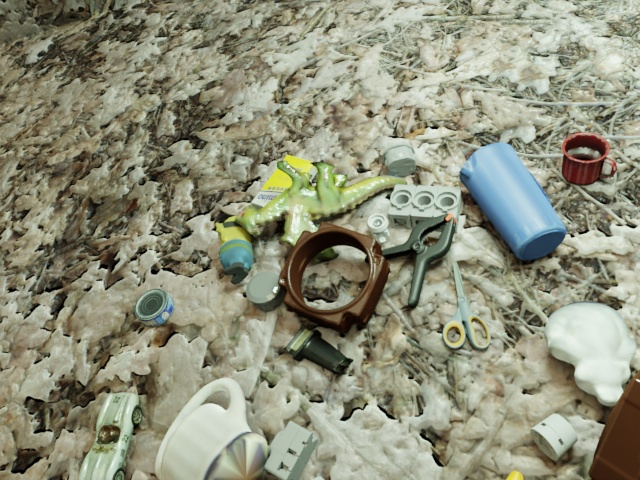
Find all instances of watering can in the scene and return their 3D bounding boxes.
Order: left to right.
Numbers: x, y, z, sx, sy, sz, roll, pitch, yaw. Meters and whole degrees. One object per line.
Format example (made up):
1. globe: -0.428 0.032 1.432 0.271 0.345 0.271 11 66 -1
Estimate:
1. watering can: -0.222 0.413 0.889 0.225 0.102 0.352 10 63 45

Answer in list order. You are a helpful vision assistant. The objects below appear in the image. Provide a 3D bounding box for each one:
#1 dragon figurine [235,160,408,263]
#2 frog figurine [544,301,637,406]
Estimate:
1. dragon figurine: 0.004 -0.062 1.223 0.410 0.120 0.246 5 73 0
2. frog figurine: 0.452 0.187 0.858 0.137 0.120 0.163 10 42 2
